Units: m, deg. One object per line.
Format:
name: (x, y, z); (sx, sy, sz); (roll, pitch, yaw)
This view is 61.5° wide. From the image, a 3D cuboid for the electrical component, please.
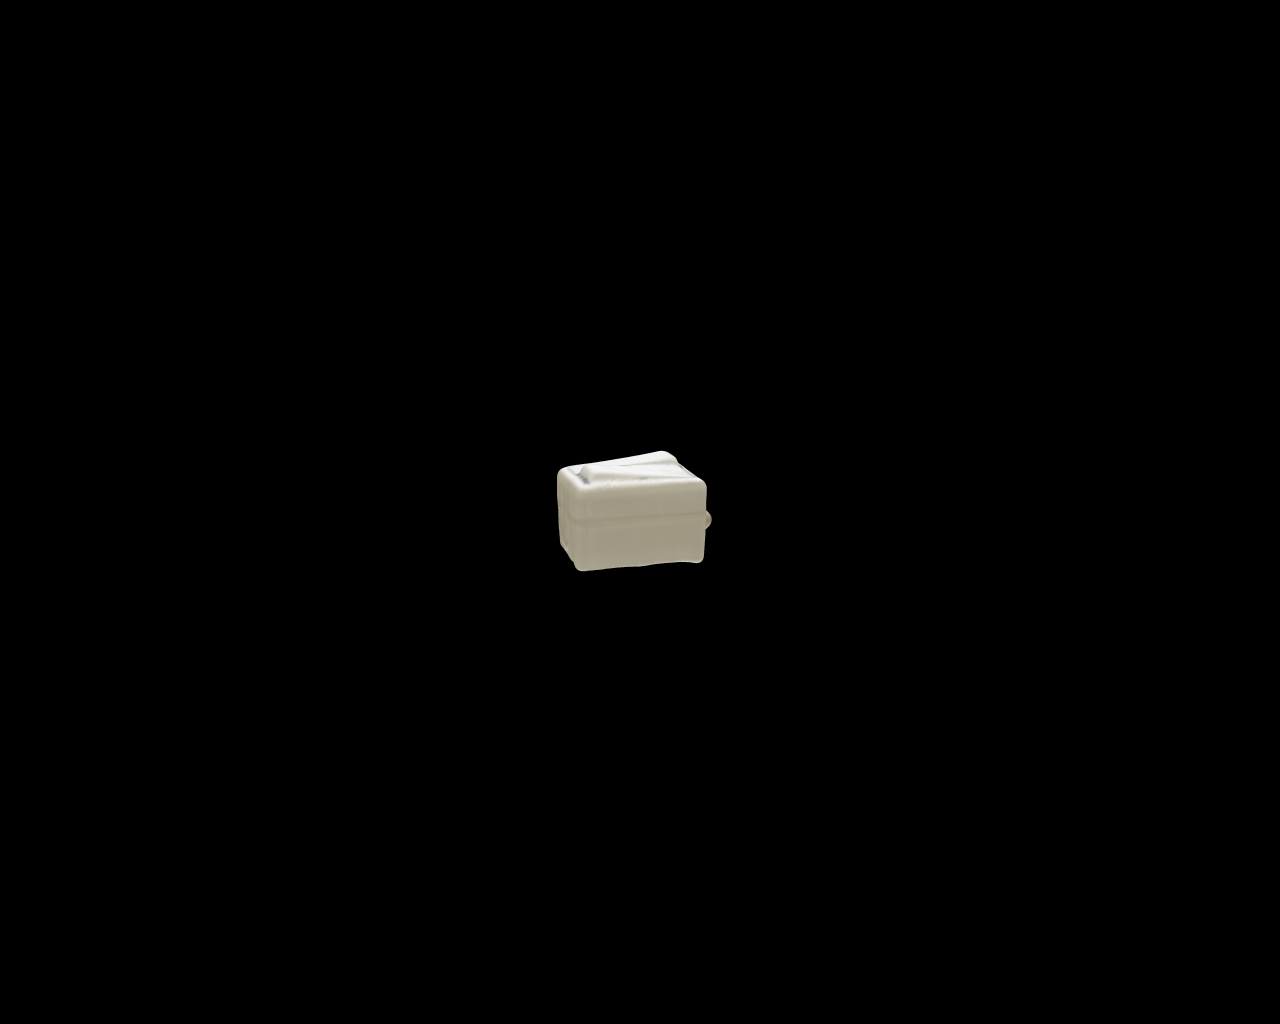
electrical component: (0.001, -0.003, 0.650); (0.096, 0.061, 0.062); (-4, 16, -14)
